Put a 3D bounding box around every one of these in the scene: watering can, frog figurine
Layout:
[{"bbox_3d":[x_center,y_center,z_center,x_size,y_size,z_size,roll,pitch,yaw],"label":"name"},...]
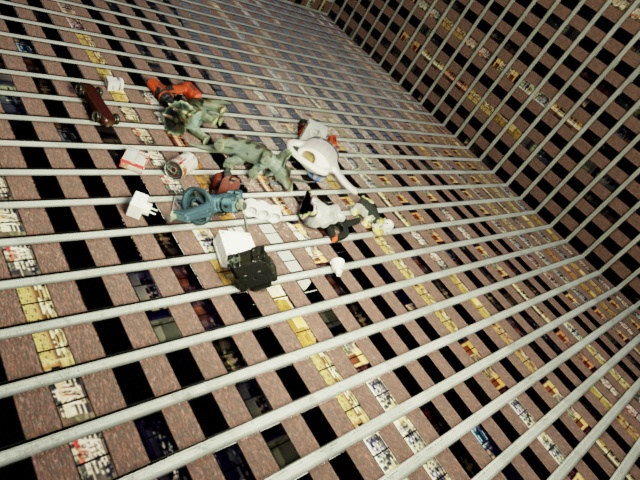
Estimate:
[{"bbox_3d":[0.023,-0.314,2.102,0.347,0.102,0.229,33,32,-1],"label":"watering can"},{"bbox_3d":[0.006,-0.094,1.871,0.158,0.121,0.140,22,18,-39],"label":"frog figurine"}]
